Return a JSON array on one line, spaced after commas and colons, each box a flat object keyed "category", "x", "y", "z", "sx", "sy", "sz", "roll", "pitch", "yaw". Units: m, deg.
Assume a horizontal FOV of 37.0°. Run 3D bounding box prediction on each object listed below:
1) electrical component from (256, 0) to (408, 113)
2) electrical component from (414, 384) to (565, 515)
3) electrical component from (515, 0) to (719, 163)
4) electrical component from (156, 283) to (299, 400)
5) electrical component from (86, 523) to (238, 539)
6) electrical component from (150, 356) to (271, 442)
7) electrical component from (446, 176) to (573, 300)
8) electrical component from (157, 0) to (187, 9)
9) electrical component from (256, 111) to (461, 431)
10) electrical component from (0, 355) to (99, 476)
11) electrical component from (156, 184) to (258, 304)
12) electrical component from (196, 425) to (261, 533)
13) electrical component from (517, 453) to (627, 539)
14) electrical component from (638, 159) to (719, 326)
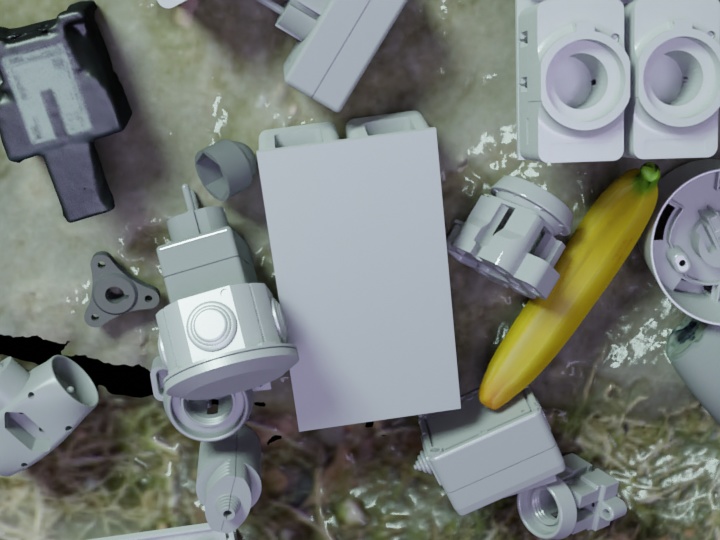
[{"category": "electrical component", "x": -0.025, "y": -0.150, "z": 0.632, "sx": 0.076, "sy": 0.047, "sz": 0.083, "roll": 29, "pitch": 106, "yaw": -15}, {"category": "electrical component", "x": 0.085, "y": 0.124, "z": 0.740, "sx": 0.096, "sy": 0.061, "sz": 0.061, "roll": -25, "pitch": 111, "yaw": 5}, {"category": "electrical component", "x": 0.148, "y": -0.157, "z": 0.616, "sx": 0.105, "sy": 0.060, "sz": 0.186, "roll": -2, "pitch": 98, "yaw": -4}, {"category": "electrical component", "x": -0.080, "y": 0.044, "z": 0.637, "sx": 0.080, "sy": 0.080, "sz": 0.051, "roll": -16, "pitch": 76, "yaw": 1}, {"category": "electrical component", "x": -0.145, "y": 0.226, "z": 0.757, "sx": 0.121, "sy": 0.063, "sz": 0.078, "roll": -7, "pitch": 112, "yaw": -3}, {"category": "electrical component", "x": -0.099, "y": 0.076, "z": 0.707, "sx": 0.078, "sy": 0.057, "sz": 0.058, "roll": -6, "pitch": 111, "yaw": -3}, {"category": "electrical component", "x": 0.098, "y": -0.022, "z": 0.682, "sx": 0.058, "sy": 0.078, "sz": 0.057, "roll": 38, "pitch": 81, "yaw": -47}, {"category": "electrical component", "x": -0.064, "y": -0.220, "z": 0.593, "sx": 0.150, "sy": 0.061, "sz": 0.089, "roll": -26, "pitch": 111, "yaw": 5}, {"category": "electrical component", "x": 0.000, "y": 0.000, "z": 0.685, "sx": 0.105, "sy": 0.060, "sz": 0.186, "roll": -8, "pitch": 112, "yaw": -2}, {"category": "electrical component", "x": -0.227, "y": 0.084, "z": 0.705, "sx": 0.077, "sy": 0.043, "sz": 0.079, "roll": -39, "pitch": 110, "yaw": 10}, {"category": "electrical component", "x": -0.098, "y": -0.016, "z": 0.672, "sx": 0.047, "sy": 0.065, "sz": 0.076, "roll": -16, "pitch": 82, "yaw": 1}, {"category": "electrical component", "x": -0.088, "y": 0.140, "z": 0.720, "sx": 0.043, "sy": 0.081, "sz": 0.043, "roll": -2, "pitch": 111, "yaw": -5}, {"category": "electrical component", "x": 0.144, "y": 0.161, "z": 0.757, "sx": 0.055, "sy": 0.066, "sz": 0.048, "roll": -10, "pitch": 116, "yaw": -38}, {"category": "electrical component", "x": 0.232, "y": -0.021, "z": 0.697, "sx": 0.099, "sy": 0.064, "sz": 0.099, "roll": -2, "pitch": 111, "yaw": -5}]
